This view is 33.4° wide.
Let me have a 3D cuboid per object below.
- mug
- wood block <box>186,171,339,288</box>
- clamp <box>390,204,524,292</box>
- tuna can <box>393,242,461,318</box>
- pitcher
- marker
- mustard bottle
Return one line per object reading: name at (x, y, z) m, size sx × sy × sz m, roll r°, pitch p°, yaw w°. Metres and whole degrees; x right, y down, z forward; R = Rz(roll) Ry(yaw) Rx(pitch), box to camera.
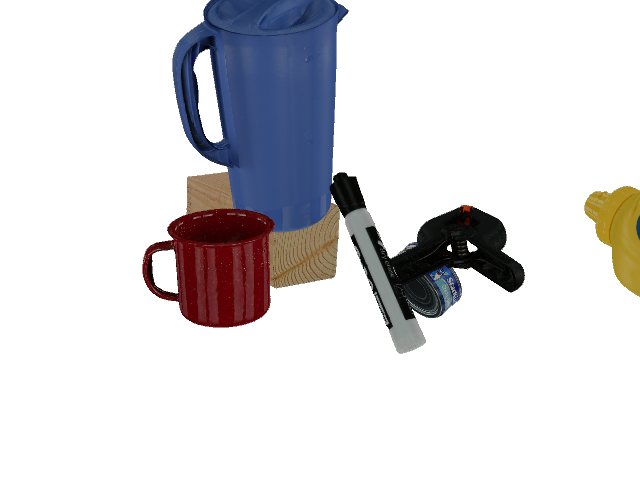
mug at (-0.098, 0.026, 0.938) m, size 0.117 × 0.081 × 0.093 m, roll -4°, pitch 21°, yaw -8°
wood block at (-0.075, -0.018, 1.296) m, size 0.090 × 0.090 × 0.206 m, roll -9°, pitch 20°, yaw -34°
clamp at (0.129, 0.008, 0.925) m, size 0.120 × 0.039 × 0.171 m, roll 8°, pitch 25°, yaw 20°
tuna can at (0.117, 0.046, 1.211) m, size 0.033 × 0.086 × 0.086 m, roll -39°, pitch 19°, yaw -25°
pitcher at (-0.055, -0.130, 1.101) m, size 0.149 × 0.243 × 0.145 m, roll 8°, pitch 35°, yaw 13°
marker at (0.034, 0.012, 0.663) m, size 0.020 × 0.121 × 0.020 m, roll -20°, pitch -17°, yaw -7°
mustard bottle at (0.237, 0.012, 0.645) m, size 0.096 × 0.058 × 0.192 m, roll -25°, pitch 36°, yaw -25°
